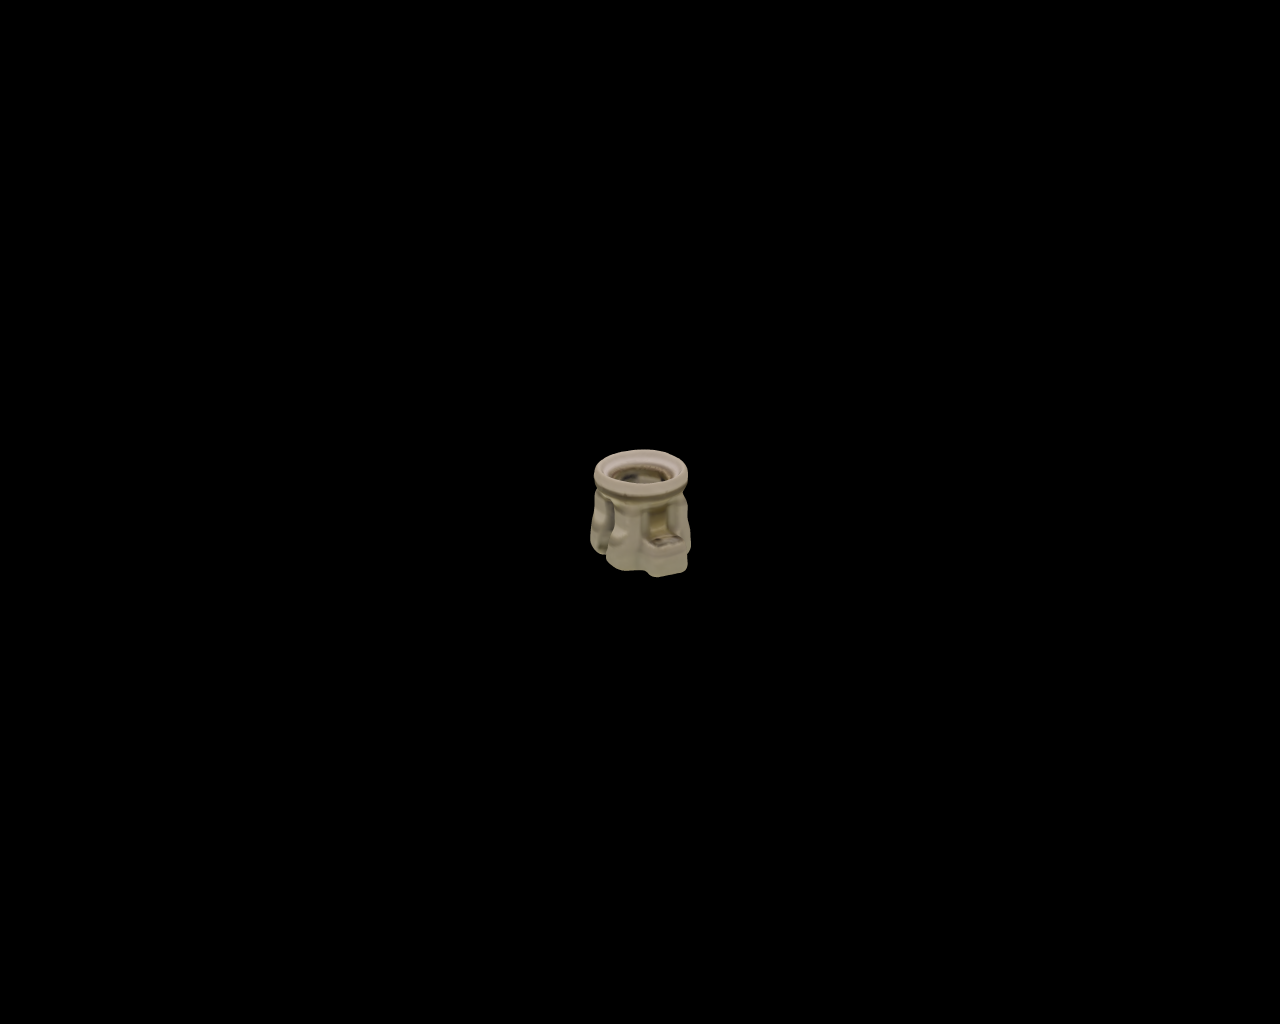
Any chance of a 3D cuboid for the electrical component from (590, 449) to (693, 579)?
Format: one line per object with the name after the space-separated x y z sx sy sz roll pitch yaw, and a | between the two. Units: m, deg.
0.001 -0.003 0.650 0.058 0.056 0.078 -12 27 -25 | electrical component
